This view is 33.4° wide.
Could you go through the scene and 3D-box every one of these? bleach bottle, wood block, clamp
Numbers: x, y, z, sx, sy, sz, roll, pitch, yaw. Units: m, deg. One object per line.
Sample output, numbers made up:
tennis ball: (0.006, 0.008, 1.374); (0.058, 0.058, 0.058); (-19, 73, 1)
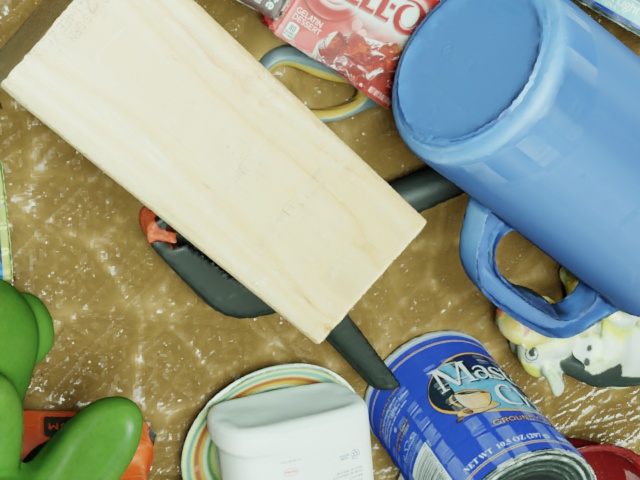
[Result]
bleach bottle: (-0.011, 0.224, 0.691); (0.102, 0.068, 0.251); (-9, 103, -21)
wood block: (-0.057, -0.051, 0.549); (0.206, 0.091, 0.090); (41, 90, -25)
clamp: (-0.004, 0.001, 0.655); (0.209, 0.036, 0.165); (19, 104, -27)

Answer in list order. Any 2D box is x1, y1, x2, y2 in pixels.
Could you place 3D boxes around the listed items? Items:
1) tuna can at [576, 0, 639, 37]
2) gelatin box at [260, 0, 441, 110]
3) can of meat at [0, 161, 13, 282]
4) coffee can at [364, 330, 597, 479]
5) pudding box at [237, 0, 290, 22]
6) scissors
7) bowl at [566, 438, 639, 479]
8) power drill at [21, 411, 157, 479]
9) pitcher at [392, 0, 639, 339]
tuna can: (0.191, -0.140, 0.633); (0.086, 0.086, 0.034); (19, 110, -31)
gelatin box: (0.023, -0.125, 0.582); (0.089, 0.030, 0.073); (29, 101, -32)
can of meat: (-0.206, -0.020, 0.546); (0.083, 0.057, 0.102); (-9, 121, -21)
coffee can: (0.103, 0.140, 0.715); (0.102, 0.140, 0.103); (-10, 120, -18)
pudding box: (-0.033, -0.178, 0.522); (0.090, 0.039, 0.114); (29, 107, -1)
scissors: (0.059, -0.105, 0.637); (0.201, 0.016, 0.096); (0, 117, -23)
bowl: (0.180, 0.212, 0.841); (0.162, 0.055, 0.162); (-10, 121, -18)
power drill: (-0.146, 0.180, 0.600); (0.184, 0.188, 0.057); (8, 124, -28)
pitcher: (0.147, -0.041, 0.616); (0.242, 0.145, 0.149); (27, 62, -42)
